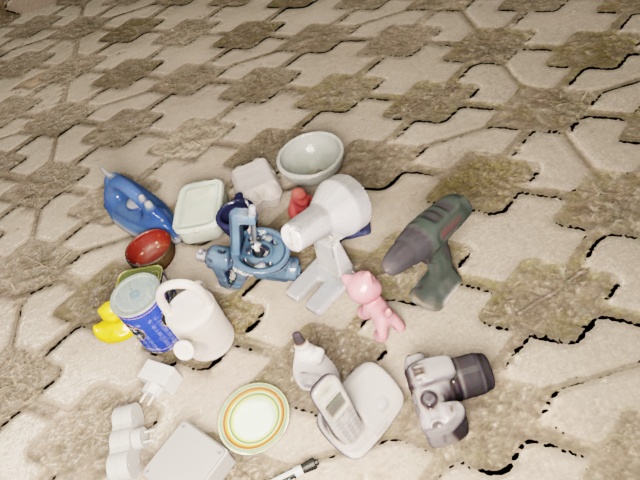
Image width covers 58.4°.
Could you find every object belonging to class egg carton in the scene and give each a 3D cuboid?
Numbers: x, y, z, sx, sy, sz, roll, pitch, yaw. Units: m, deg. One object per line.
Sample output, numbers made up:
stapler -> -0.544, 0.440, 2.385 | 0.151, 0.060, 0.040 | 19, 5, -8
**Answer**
egg carton -> -0.152, -0.133, 1.384 | 0.107, 0.069, 0.150 | -24, 47, -5

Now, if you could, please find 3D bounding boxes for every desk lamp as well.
desk lamp -> 0.010, 0.004, 1.115 | 0.117, 0.214, 0.203 | 27, 61, 34

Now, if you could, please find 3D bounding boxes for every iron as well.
iron -> -0.436, -0.088, 1.381 | 0.257, 0.142, 0.119 | 28, 62, 34

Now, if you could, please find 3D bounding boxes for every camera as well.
camera -> 0.213, 0.238, 0.924 | 0.137, 0.101, 0.143 | -16, 47, 2

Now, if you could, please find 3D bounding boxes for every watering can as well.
watering can -> -0.237, 0.145, 1.078 | 0.101, 0.194, 0.172 | -26, 47, -7

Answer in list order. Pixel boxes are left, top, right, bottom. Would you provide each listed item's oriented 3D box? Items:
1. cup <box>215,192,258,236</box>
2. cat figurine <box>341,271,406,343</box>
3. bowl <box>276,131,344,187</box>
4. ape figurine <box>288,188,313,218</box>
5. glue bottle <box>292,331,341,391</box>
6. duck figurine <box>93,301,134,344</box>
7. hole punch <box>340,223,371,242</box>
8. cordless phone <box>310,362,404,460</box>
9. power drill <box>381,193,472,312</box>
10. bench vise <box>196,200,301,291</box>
cup -> -0.177, -0.041, 1.293 | 0.091, 0.095, 0.117 | -9, 48, 9
cat figurine -> 0.096, 0.109, 1.062 | 0.067, 0.118, 0.127 | -32, 48, -12
bowl -> -0.017, -0.183, 1.385 | 0.167, 0.075, 0.167 | -8, 48, 10
ape figurine -> -0.042, -0.078, 1.287 | 0.075, 0.092, 0.078 | 28, 62, 35
glue bottle -> -0.017, 0.205, 0.974 | 0.078, 0.173, 0.037 | 1, 50, 18
duck figurine -> -0.431, 0.163, 1.195 | 0.104, 0.086, 0.077 | -23, 47, -4
hole punch -> 0.052, -0.058, 1.242 | 0.101, 0.091, 0.108 | -15, 47, 4
cordless phone -> 0.054, 0.247, 0.906 | 0.093, 0.185, 0.148 | 27, 61, 34
power drill -> 0.199, 0.032, 1.037 | 0.075, 0.209, 0.230 | 25, 60, 33
bench vise -> -0.159, 0.020, 1.148 | 0.207, 0.220, 0.121 | -16, 47, 2
